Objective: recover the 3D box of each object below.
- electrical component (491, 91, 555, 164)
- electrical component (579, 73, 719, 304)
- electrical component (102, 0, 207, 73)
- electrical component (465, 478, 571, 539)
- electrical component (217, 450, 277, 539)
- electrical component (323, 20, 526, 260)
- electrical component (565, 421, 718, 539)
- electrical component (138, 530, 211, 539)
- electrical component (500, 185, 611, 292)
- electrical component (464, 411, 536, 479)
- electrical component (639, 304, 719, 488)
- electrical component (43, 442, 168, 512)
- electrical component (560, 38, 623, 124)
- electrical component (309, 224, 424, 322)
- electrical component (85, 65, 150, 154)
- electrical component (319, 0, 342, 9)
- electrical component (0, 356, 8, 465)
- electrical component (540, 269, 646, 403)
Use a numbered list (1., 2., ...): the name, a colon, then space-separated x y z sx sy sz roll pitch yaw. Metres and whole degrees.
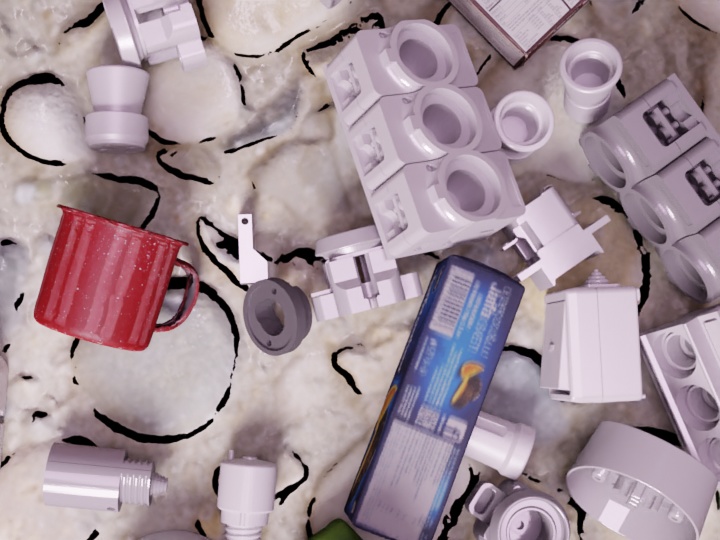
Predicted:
1. electrical component: 0.115 -0.104 0.793 0.045 0.055 0.045 0 85 -6
2. electrical component: 0.232 -0.055 0.783 0.062 0.089 0.150 -35 89 -7
3. electrical component: -0.150 -0.177 0.772 0.057 0.058 0.078 -18 87 -10
4. electrical component: 0.117 0.184 0.768 0.078 0.057 0.058 35 83 -2
5. electrical component: -0.081 0.167 0.758 0.040 0.040 0.078 5 85 -5
6. electrical component: 0.047 -0.093 0.756 0.089 0.062 0.150 -12 77 -32
7. electrical component: 0.200 0.152 0.761 0.099 0.099 0.064 31 77 -2
8. electrical component: -0.131 0.237 0.736 0.108 0.060 0.108 0 85 -5
9. electrical component: 0.139 -0.024 0.796 0.081 0.042 0.063 -33 87 -8
10. electrical component: 0.099 0.125 0.781 0.046 0.040 0.040 22 83 2
11. electrical component: 0.262 0.090 0.784 0.063 0.079 0.121 -21 87 -36
12. electrical component: -0.175 0.146 0.749 0.081 0.043 0.043 6 85 -5
13. electrical component: 0.169 -0.136 0.796 0.044 0.065 0.044 -2 72 8
14. electrical component: 0.000 0.000 0.772 0.078 0.058 0.057 -14 90 -7
15. electrical component: -0.174 -0.114 0.770 0.045 0.045 0.055 1 85 -6
16. electrical component: -0.011 -0.250 0.794 0.059 0.054 0.095 44 82 -1
17. electrical component: -0.277 0.102 0.734 0.054 0.059 0.095 4 85 -5
18. electrical component: 0.165 0.048 0.782 0.061 0.062 0.096 -2 85 -6
